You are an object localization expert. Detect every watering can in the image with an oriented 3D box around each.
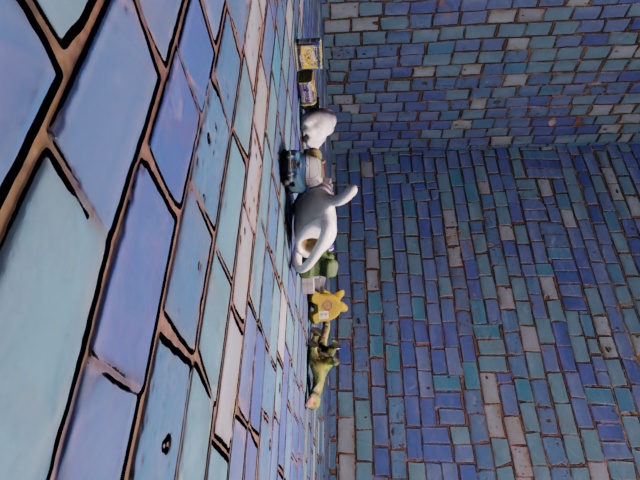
[{"bbox_3d":[0.004,-0.067,1.338,0.340,0.103,0.230,-57,-154,37],"label":"watering can"}]

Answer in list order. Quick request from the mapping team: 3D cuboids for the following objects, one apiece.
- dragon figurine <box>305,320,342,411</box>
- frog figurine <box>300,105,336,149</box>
[{"bbox_3d":[-0.008,0.456,1.865,0.416,0.122,0.239,-75,-179,-72],"label":"dragon figurine"},{"bbox_3d":[-0.011,-0.377,1.780,0.138,0.123,0.158,-8,109,-54],"label":"frog figurine"}]
